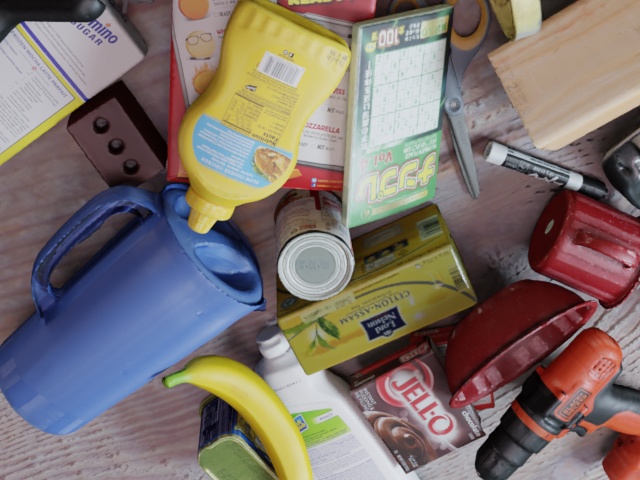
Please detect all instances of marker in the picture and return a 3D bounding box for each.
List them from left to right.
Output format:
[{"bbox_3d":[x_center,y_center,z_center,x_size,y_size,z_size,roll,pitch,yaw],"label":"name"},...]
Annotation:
[{"bbox_3d":[0.207,-0.062,0.971,0.121,0.020,0.020,18,113,-11],"label":"marker"}]

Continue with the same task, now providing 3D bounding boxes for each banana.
[{"bbox_3d":[-0.062,0.167,0.991,0.197,0.037,0.069,46,68,-19],"label":"banana"}]

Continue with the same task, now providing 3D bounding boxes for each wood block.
[{"bbox_3d":[0.252,-0.160,0.854,0.206,0.090,0.090,-29,83,21],"label":"wood block"}]

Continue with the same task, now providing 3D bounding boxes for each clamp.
[{"bbox_3d":[-0.248,-0.206,0.846,0.210,0.164,0.036,-19,148,28],"label":"clamp"}]

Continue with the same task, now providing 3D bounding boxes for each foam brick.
[{"bbox_3d":[-0.174,-0.089,0.924,0.053,0.051,0.078,-30,113,11],"label":"foam brick"}]

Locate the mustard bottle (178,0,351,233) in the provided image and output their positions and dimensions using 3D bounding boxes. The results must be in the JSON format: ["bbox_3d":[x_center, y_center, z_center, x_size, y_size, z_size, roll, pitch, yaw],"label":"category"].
[{"bbox_3d":[-0.058,-0.089,0.844,0.096,0.058,0.192,23,110,-16],"label":"mustard bottle"}]

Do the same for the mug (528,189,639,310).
[{"bbox_3d":[0.243,0.006,0.955,0.081,0.117,0.093,23,94,-7],"label":"mug"}]

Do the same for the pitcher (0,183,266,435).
[{"bbox_3d":[-0.182,0.064,0.955,0.243,0.144,0.149,-38,80,17],"label":"pitcher"}]

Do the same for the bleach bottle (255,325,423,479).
[{"bbox_3d":[0.016,0.187,1.057,0.102,0.068,0.250,-26,111,10],"label":"bleach bottle"}]

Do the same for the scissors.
[{"bbox_3d":[0.130,-0.136,0.935,0.096,0.016,0.201,-30,113,11],"label":"scissors"}]

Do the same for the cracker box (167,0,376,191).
[{"bbox_3d":[-0.042,-0.153,0.890,0.164,0.072,0.214,3,114,-5],"label":"cracker box"}]

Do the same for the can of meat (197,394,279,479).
[{"bbox_3d":[-0.075,0.207,1.049,0.057,0.084,0.102,-36,112,14],"label":"can of meat"}]

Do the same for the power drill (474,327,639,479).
[{"bbox_3d":[0.262,0.188,1.041,0.187,0.057,0.184,30,108,-32],"label":"power drill"}]

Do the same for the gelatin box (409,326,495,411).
[{"bbox_3d":[0.130,0.128,1.051,0.073,0.030,0.089,-10,115,4],"label":"gelatin box"}]

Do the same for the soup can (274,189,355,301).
[{"bbox_3d":[-0.006,0.001,0.945,0.068,0.102,0.068,-1,115,-3],"label":"soup can"}]

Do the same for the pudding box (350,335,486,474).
[{"bbox_3d":[0.093,0.158,1.026,0.090,0.039,0.113,-29,113,13],"label":"pudding box"}]

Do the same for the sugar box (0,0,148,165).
[{"bbox_3d":[-0.241,-0.144,0.900,0.176,0.048,0.093,-34,110,9],"label":"sugar box"}]

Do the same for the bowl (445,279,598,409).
[{"bbox_3d":[0.169,0.084,0.962,0.162,0.162,0.055,-40,70,15],"label":"bowl"}]
